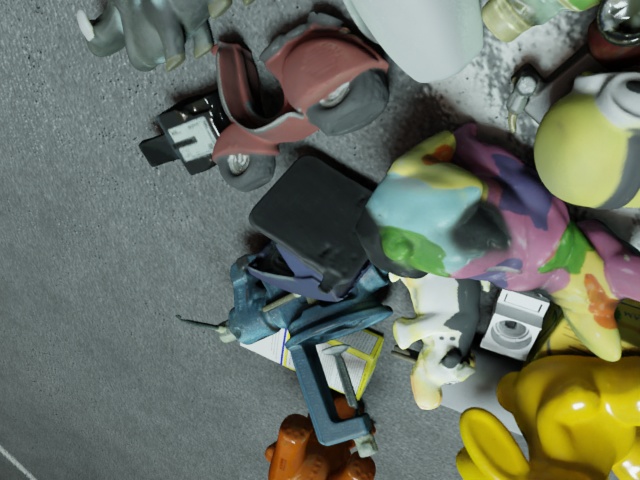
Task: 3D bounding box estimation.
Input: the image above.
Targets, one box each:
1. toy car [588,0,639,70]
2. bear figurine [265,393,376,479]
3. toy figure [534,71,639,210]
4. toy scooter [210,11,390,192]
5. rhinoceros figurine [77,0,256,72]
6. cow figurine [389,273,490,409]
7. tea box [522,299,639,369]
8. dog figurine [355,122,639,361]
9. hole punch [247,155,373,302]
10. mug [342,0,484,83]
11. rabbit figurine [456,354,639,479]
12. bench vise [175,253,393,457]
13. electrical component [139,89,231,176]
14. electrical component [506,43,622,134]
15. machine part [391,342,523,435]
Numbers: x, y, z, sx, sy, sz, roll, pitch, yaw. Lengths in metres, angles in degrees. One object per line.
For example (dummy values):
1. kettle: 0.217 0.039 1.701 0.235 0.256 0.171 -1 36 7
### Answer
1. toy car: 0.247 -0.164 0.291 0.202 0.089 0.053 -32 71 40
2. bear figurine: 0.017 0.242 0.666 0.120 0.196 0.131 30 120 11
3. toy figure: 0.231 -0.054 0.351 0.180 0.082 0.089 11 100 -14
4. toy scooter: -0.035 -0.137 0.471 0.184 0.075 0.135 -27 80 25
5. rhinoceros figurine: -0.141 -0.211 0.475 0.190 0.073 0.112 -20 114 37
6. cow figurine: 0.121 0.078 0.524 0.098 0.068 0.167 -9 93 11
7. tea box: 0.287 0.114 0.493 0.170 0.068 0.098 24 132 12
8. dog figurine: 0.158 0.011 0.419 0.219 0.191 0.108 39 128 17
9. hole punch: -0.001 -0.002 0.523 0.116 0.142 0.092 32 142 10
10. mug: 0.065 -0.169 0.396 0.110 0.081 0.107 0 133 53
11. rabbit figurine: 0.193 0.176 0.430 0.163 0.173 0.121 9 133 18
12. bench vise: -0.010 0.115 0.577 0.224 0.128 0.240 -23 74 11
13. electrical component: -0.131 -0.108 0.563 0.119 0.048 0.074 -13 116 36
14. electrical component: 0.190 -0.096 0.402 0.102 0.045 0.078 45 133 -10
15. machine part: 0.193 0.158 0.571 0.243 0.079 0.079 18 130 17
